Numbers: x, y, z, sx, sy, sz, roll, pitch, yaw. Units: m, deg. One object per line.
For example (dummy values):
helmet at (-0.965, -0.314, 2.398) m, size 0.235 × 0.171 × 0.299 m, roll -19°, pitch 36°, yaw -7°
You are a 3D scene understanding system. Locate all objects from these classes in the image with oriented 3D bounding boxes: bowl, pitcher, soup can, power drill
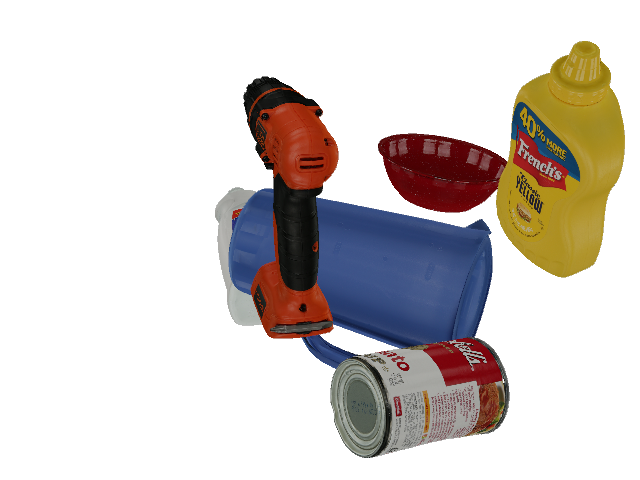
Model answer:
bowl at (0.143, -0.076, 1.273) m, size 0.162 × 0.055 × 0.162 m, roll 8°, pitch 24°, yaw -4°
pitcher at (0.035, 0.037, 1.023) m, size 0.243 × 0.145 × 0.149 m, roll 15°, pitch 20°, yaw 19°
soup can at (0.066, 0.105, 0.717) m, size 0.102 × 0.068 × 0.069 m, roll -5°, pitch 3°, yaw -32°
power drill at (-0.029, -0.029, 0.867) m, size 0.057 × 0.188 × 0.184 m, roll -6°, pitch 24°, yaw -11°

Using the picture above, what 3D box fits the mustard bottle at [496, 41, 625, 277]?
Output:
mustard bottle at (0.177, -0.065, 0.780) m, size 0.058 × 0.096 × 0.192 m, roll -21°, pitch -38°, yaw -17°

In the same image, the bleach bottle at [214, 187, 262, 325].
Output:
bleach bottle at (-0.079, 0.004, 1.224) m, size 0.102 × 0.068 × 0.251 m, roll -7°, pitch 28°, yaw -14°
